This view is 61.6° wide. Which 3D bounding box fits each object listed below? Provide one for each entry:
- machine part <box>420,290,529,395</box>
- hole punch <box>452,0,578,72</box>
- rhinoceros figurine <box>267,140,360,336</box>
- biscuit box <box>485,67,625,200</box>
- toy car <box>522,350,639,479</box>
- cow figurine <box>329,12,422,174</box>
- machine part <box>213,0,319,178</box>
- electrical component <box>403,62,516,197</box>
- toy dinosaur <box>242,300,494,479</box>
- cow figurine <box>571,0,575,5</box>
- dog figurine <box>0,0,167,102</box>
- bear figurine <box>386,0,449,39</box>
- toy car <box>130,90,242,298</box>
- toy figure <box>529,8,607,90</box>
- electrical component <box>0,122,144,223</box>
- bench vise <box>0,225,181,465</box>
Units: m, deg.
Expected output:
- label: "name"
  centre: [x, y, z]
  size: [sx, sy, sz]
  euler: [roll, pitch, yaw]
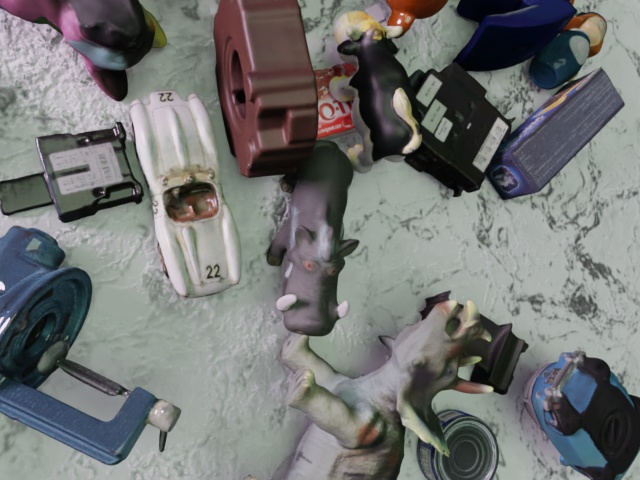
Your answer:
- label: "machine part"
  centre: [0.174, 0.113, 0.609]
  size: [0.139, 0.039, 0.084]
  euler: [37, 78, -13]
- label: "hole punch"
  centre: [0.223, -0.249, 0.629]
  size: [0.116, 0.142, 0.092]
  euler: [14, 76, -4]
- label: "rhinoceros figurine"
  centre: [-0.001, -0.002, 0.522]
  size: [0.073, 0.112, 0.190]
  euler: [14, 70, -20]
- label: "biscuit box"
  centre: [0.291, -0.133, 0.672]
  size: [0.203, 0.059, 0.062]
  euler: [-40, 99, -20]
- label: "toy car"
  centre: [0.282, 0.191, 0.601]
  size: [0.161, 0.103, 0.109]
  euler: [45, 73, -20]
- label: "cow figurine"
  centre: [0.055, -0.158, 0.537]
  size: [0.068, 0.098, 0.167]
  euler: [-14, 90, -15]
- label: "machine part"
  centre: [-0.057, -0.142, 0.491]
  size: [0.056, 0.179, 0.179]
  euler: [-10, 86, -18]
- label: "electrical component"
  centre: [0.145, -0.133, 0.621]
  size: [0.134, 0.058, 0.115]
  euler: [38, 70, -12]
- label: "toy dinosaur"
  centre: [0.012, 0.225, 0.499]
  size: [0.192, 0.131, 0.404]
  euler: [32, 79, -13]
- label: "cow figurine"
  centre: [0.265, -0.391, 0.686]
  size: [0.127, 0.085, 0.195]
  euler: [-19, 87, -29]
- label: "dog figurine"
  centre: [-0.244, -0.227, 0.473]
  size: [0.108, 0.192, 0.219]
  euler: [-58, 135, -14]
- label: "bear figurine"
  centre: [0.129, -0.313, 0.584]
  size: [0.132, 0.120, 0.196]
  euler: [4, 60, -16]
- label: "toy car"
  centre: [-0.126, -0.046, 0.510]
  size: [0.073, 0.056, 0.201]
  euler: [-13, 88, -21]
- label: "toy figure"
  centre: [0.335, -0.256, 0.709]
  size: [0.154, 0.058, 0.064]
  euler: [-44, 136, -21]
- label: "electrical component"
  centre: [-0.226, -0.056, 0.481]
  size: [0.119, 0.048, 0.074]
  euler: [-14, 87, -23]
- label: "bench vise"
  centre: [-0.229, 0.108, 0.408]
  size: [0.241, 0.128, 0.224]
  euler: [24, 55, 3]
